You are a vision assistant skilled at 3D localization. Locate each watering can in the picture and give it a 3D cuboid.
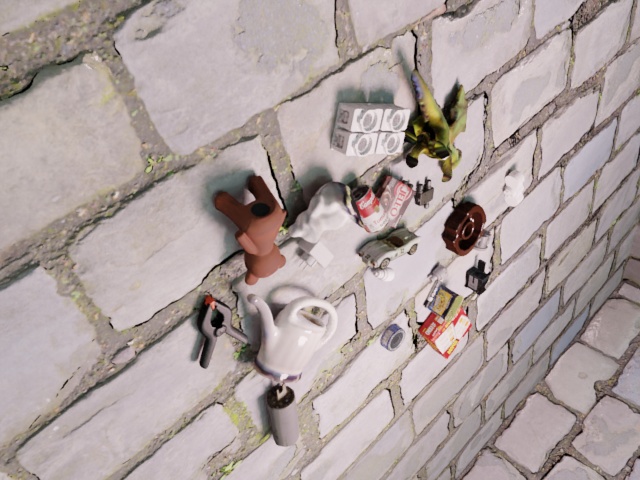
[{"bbox_3d":[-0.088,0.227,1.219,0.345,0.105,0.223,20,100,-50],"label":"watering can"}]

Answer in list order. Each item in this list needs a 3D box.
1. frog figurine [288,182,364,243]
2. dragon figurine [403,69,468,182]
[{"bbox_3d":[0.004,-0.059,1.163,0.159,0.124,0.136,-18,167,12],"label":"frog figurine"},{"bbox_3d":[0.317,-0.311,1.335,0.247,0.123,0.401,-54,145,-32],"label":"dragon figurine"}]
